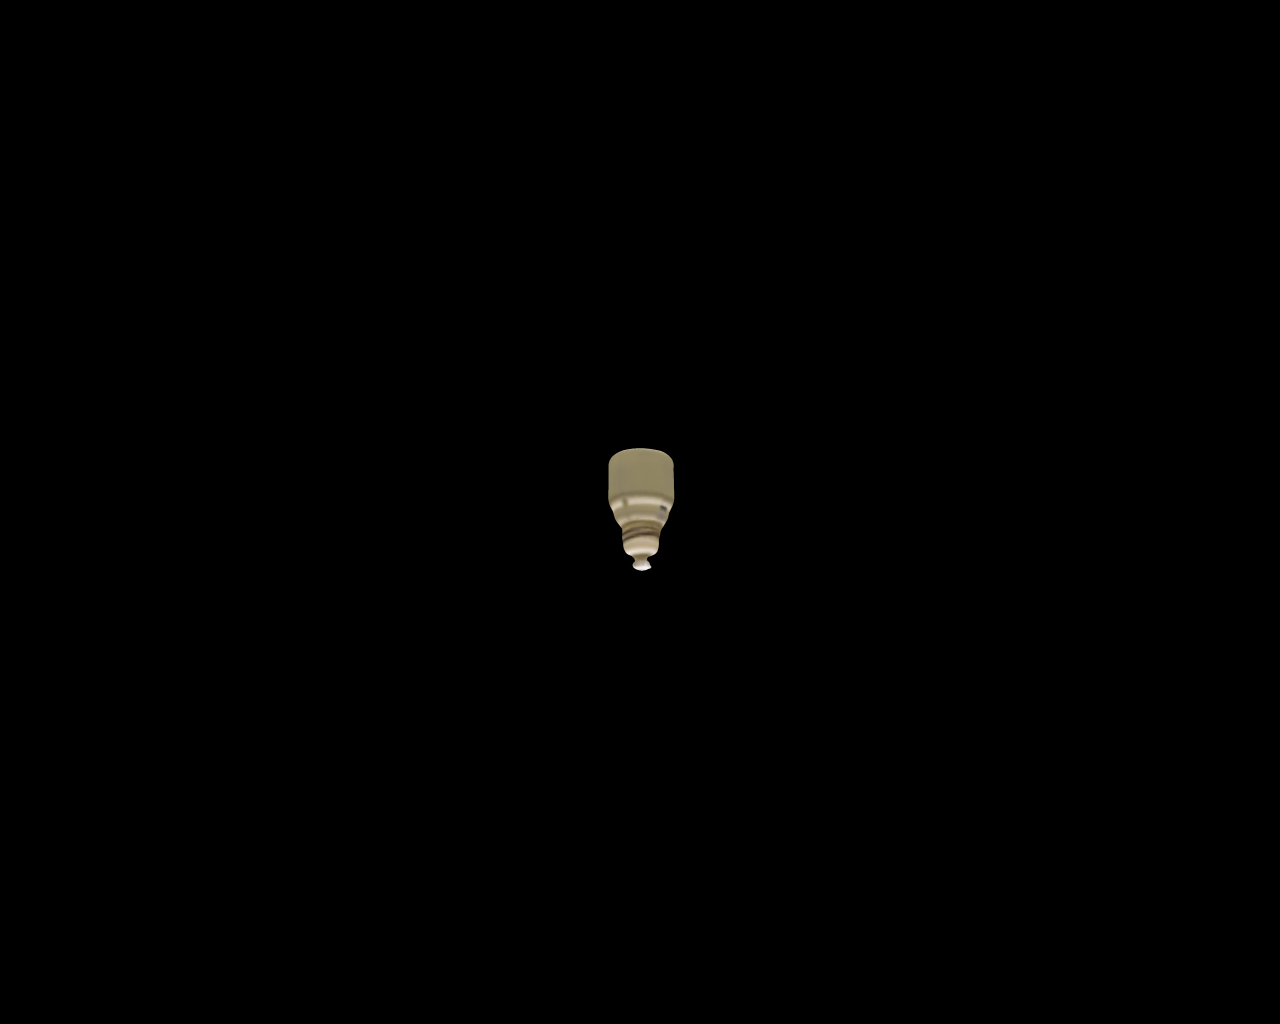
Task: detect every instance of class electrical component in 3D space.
[{"bbox_3d":[0.001,-0.003,0.650,0.040,0.078,0.040,0,-18,0],"label":"electrical component"}]
